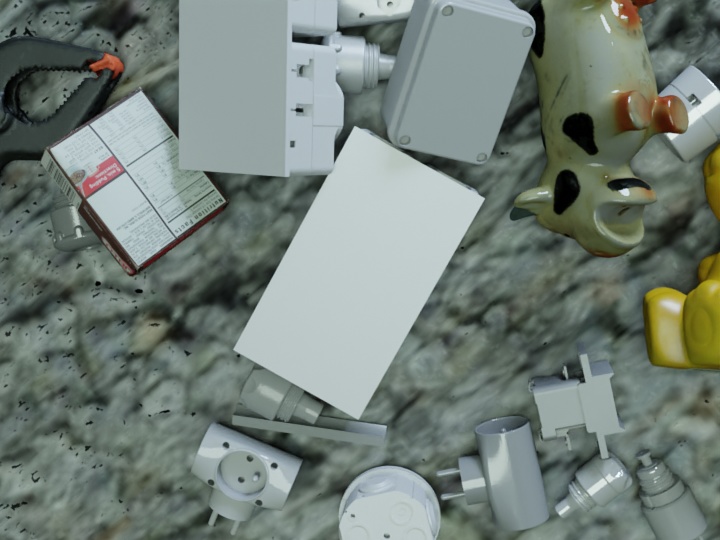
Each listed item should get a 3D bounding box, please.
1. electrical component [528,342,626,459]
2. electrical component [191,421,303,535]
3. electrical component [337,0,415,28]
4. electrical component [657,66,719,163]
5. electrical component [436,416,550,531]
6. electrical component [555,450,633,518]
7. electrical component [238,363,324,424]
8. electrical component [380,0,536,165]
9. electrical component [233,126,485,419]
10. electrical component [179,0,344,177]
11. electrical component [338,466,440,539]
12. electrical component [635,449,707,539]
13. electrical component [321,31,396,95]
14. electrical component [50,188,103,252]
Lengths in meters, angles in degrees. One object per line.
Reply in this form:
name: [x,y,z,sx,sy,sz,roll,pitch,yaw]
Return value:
electrical component: [0.163,0.100,0.814,0.064,0.042,0.081,-12,96,8]
electrical component: [-0.095,0.169,0.843,0.077,0.044,0.079,23,100,1]
electrical component: [0.019,-0.220,0.780,0.077,0.043,0.079,-5,97,5]
electrical component: [0.236,-0.110,0.773,0.047,0.055,0.055,-40,93,12]
electrical component: [0.099,0.158,0.825,0.079,0.044,0.077,-12,97,6]
electrical component: [0.177,0.168,0.826,0.061,0.035,0.035,-41,93,12]
electrical component: [-0.059,0.097,0.831,0.062,0.043,0.043,28,99,0]
electrical component: [0.067,-0.138,0.758,0.078,0.057,0.113,11,116,-16]
electrical component: [0.000,0.000,0.804,0.105,0.060,0.186,29,99,0]
electrical component: [-0.070,-0.163,0.762,0.105,0.060,0.186,8,100,38]
electrical component: [0.022,0.197,0.834,0.080,0.051,0.080,1,98,5]
electrical component: [0.232,0.173,0.819,0.040,0.040,0.078,-27,95,8]
electrical component: [0.001,-0.150,0.792,0.062,0.048,0.048,3,98,-4]
electrical component: [-0.216,-0.047,0.824,0.048,0.048,0.062,-14,88,6]
